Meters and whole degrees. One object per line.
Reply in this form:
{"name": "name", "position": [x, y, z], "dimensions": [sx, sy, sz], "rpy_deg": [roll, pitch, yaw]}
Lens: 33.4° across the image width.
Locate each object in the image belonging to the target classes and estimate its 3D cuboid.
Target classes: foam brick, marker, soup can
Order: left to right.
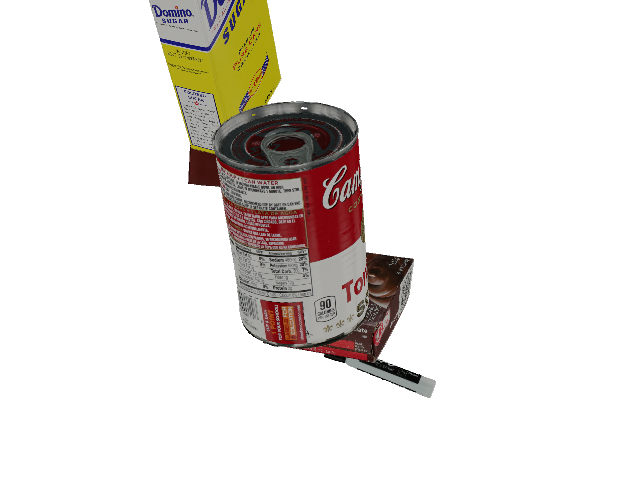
{"name": "foam brick", "position": [-0.095, -0.090, 1.109], "dimensions": [0.078, 0.051, 0.053], "rpy_deg": [5, 31, -2]}
{"name": "soup can", "position": [-0.012, -0.007, 0.517], "dimensions": [0.068, 0.102, 0.068], "rpy_deg": [-4, 31, 2]}
{"name": "marker", "position": [0.058, 0.129, 1.082], "dimensions": [0.121, 0.020, 0.020], "rpy_deg": [21, 4, 12]}

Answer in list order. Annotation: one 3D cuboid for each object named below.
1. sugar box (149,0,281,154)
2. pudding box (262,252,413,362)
{"name": "sugar box", "position": [-0.073, -0.151, 0.761], "dimensions": [0.048, 0.093, 0.176], "rpy_deg": [16, -32, 15]}
{"name": "pudding box", "position": [0.015, 0.046, 0.823], "dimensions": [0.090, 0.039, 0.113], "rpy_deg": [9, 25, 17]}
